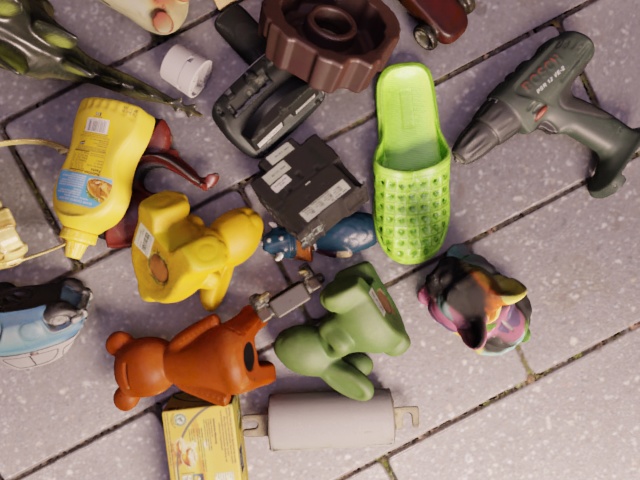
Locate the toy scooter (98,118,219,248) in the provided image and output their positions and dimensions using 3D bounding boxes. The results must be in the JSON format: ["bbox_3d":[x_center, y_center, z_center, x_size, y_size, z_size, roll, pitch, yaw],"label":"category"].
[{"bbox_3d":[-0.213,-0.064,0.711,0.135,0.075,0.183,20,88,-4],"label":"toy scooter"}]

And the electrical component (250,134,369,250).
[{"bbox_3d":[-0.020,-0.070,0.701,0.115,0.058,0.134,-36,64,-10],"label":"electrical component"}]

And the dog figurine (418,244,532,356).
[{"bbox_3d":[0.205,0.087,0.661,0.191,0.219,0.108,40,95,-3],"label":"dog figurine"}]

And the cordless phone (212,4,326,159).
[{"bbox_3d":[-0.098,-0.215,0.710,0.146,0.088,0.184,-42,83,1],"label":"cordless phone"}]

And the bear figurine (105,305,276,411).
[{"bbox_3d":[-0.174,0.161,0.719,0.196,0.132,0.120,-10,91,17],"label":"bear figurine"}]

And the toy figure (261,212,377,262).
[{"bbox_3d":[-0.001,-0.001,0.728,0.155,0.064,0.057,-9,131,4],"label":"toy figure"}]

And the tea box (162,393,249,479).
[{"bbox_3d":[-0.154,0.298,0.738,0.098,0.068,0.169,-5,93,-2],"label":"tea box"}]

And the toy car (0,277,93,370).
[{"bbox_3d":[-0.382,0.115,0.711,0.162,0.109,0.102,-7,117,-13],"label":"toy car"}]

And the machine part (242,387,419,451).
[{"bbox_3d":[0.015,0.244,0.736,0.243,0.079,0.079,-3,94,-1],"label":"machine part"}]

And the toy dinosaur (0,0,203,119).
[{"bbox_3d":[-0.370,-0.247,0.632,0.471,0.199,0.105,15,106,-34],"label":"toy dinosaur"}]

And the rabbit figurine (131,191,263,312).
[{"bbox_3d":[-0.141,0.018,0.686,0.122,0.173,0.162,35,128,21],"label":"rabbit figurine"}]

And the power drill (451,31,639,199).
[{"bbox_3d":[0.318,-0.145,0.724,0.207,0.086,0.232,37,89,4],"label":"power drill"}]

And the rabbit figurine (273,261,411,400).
[{"bbox_3d":[0.025,0.131,0.727,0.170,0.121,0.159,-31,102,18],"label":"rabbit figurine"}]

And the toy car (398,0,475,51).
[{"bbox_3d":[0.117,-0.343,0.711,0.202,0.053,0.089,43,87,-8],"label":"toy car"}]

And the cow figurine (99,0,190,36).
[{"bbox_3d":[-0.260,-0.332,0.678,0.195,0.127,0.085,27,93,-18],"label":"cow figurine"}]

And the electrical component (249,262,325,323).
[{"bbox_3d":[-0.043,0.070,0.721,0.102,0.078,0.045,-31,93,1],"label":"electrical component"}]

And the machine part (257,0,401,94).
[{"bbox_3d":[0.010,-0.259,0.671,0.179,0.056,0.179,9,57,-14],"label":"machine part"}]
